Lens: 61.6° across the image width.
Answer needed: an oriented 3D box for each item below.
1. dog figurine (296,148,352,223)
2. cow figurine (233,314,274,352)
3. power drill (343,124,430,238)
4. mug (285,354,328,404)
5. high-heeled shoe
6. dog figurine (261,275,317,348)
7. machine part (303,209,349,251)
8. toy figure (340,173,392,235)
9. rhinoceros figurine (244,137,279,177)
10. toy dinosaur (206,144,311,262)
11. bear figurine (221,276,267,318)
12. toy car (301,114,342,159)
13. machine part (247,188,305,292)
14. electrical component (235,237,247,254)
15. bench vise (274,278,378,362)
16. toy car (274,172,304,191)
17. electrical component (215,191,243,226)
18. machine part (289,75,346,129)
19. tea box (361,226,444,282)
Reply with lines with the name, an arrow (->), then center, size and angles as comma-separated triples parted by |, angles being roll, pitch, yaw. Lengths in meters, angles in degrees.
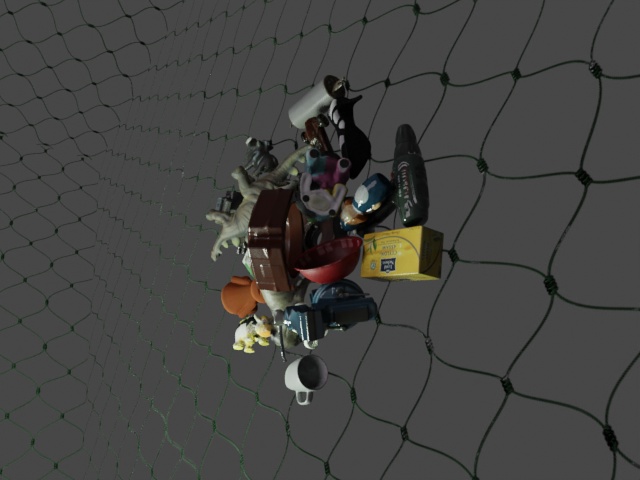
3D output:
dog figurine -> 0.006, -0.125, 1.253 | 0.219, 0.108, 0.191 | 118, 164, -85
cow figurine -> -0.176, 0.246, 1.495 | 0.167, 0.068, 0.098 | -34, 46, 42
power drill -> 0.148, -0.110, 1.166 | 0.207, 0.086, 0.232 | -32, 56, 36
mug -> -0.038, 0.331, 1.265 | 0.107, 0.081, 0.109 | -36, 54, 57
high-heeled shoe -> 0.055, -0.252, 1.340 | 0.145, 0.086, 0.248 | -19, 59, 55
dog figurine -> -0.106, 0.166, 1.339 | 0.121, 0.172, 0.190 | -9, 63, 65
machine part -> -0.003, -0.004, 1.337 | 0.179, 0.056, 0.179 | -21, 61, 43
toy figure -> 0.086, -0.074, 1.125 | 0.154, 0.058, 0.064 | -49, 25, 32
rhinoceros figurine -> -0.189, -0.260, 1.686 | 0.112, 0.073, 0.190 | -64, 37, 19
toy dinosaur -> -0.168, -0.114, 1.522 | 0.199, 0.105, 0.471 | 40, 104, 16
bear figurine -> -0.175, 0.140, 1.494 | 0.196, 0.132, 0.120 | -21, 83, 28
toy car -> 0.006, -0.231, 1.394 | 0.089, 0.053, 0.202 | -36, 64, 39
machine part -> -0.097, 0.001, 1.213 | 0.201, 0.087, 0.200 | -76, -17, -46
electrical component -> -0.245, -0.001, 1.715 | 0.063, 0.021, 0.094 | -8, 70, 53
bench vise -> 0.006, 0.148, 1.187 | 0.241, 0.224, 0.128 | -113, 6, -77
toy car -> -0.060, -0.121, 1.368 | 0.056, 0.202, 0.073 | 8, 112, 26
electrical component -> -0.254, -0.091, 1.662 | 0.058, 0.134, 0.115 | 5, 82, 58
machine part -> -0.011, -0.375, 1.474 | 0.243, 0.079, 0.079 | -28, 56, 49
tea box -> 0.164, 0.032, 1.091 | 0.170, 0.068, 0.098 | -11, 69, 52
